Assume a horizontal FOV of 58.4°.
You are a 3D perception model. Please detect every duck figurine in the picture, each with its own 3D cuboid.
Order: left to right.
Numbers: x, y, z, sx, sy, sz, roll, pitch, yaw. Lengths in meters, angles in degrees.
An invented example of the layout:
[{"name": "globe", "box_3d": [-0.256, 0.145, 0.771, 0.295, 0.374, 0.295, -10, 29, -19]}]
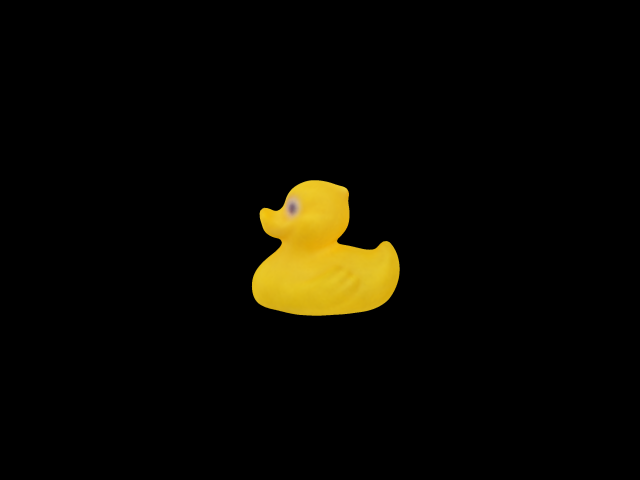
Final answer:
[{"name": "duck figurine", "box_3d": [0.004, 0.001, 0.400, 0.104, 0.086, 0.077, 1, 15, 5]}]
